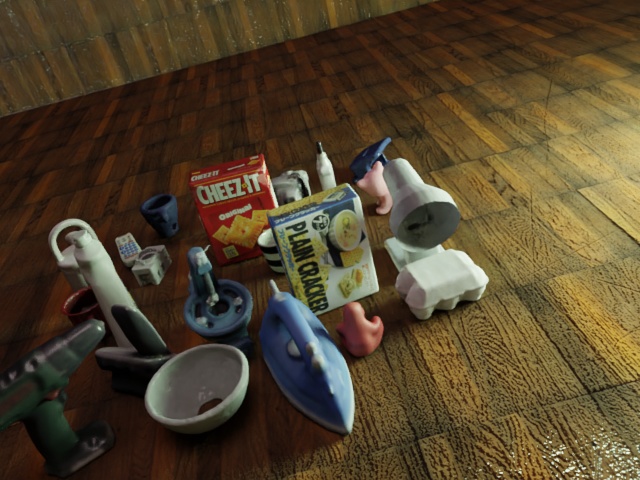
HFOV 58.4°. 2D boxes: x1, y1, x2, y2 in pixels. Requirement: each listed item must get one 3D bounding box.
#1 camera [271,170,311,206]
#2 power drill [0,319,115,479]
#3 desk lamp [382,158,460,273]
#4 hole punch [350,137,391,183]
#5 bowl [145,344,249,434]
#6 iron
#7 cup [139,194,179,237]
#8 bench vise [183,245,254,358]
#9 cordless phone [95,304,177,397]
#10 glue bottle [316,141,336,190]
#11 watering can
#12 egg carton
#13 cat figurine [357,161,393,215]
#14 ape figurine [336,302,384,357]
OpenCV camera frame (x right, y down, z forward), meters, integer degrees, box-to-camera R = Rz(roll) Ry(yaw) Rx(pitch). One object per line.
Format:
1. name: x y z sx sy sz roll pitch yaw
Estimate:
1. camera: -0.100 -0.112 1.403 0.136 0.101 0.143 -8 33 11
2. power drill: -0.399 0.250 0.867 0.230 0.209 0.075 -31 36 -24
3. desk lamp: 0.174 -0.033 1.065 0.118 0.214 0.203 -18 32 -4
4. hole punch: 0.130 -0.207 1.465 0.100 0.091 0.109 4 37 28
5. bowl: -0.185 0.248 0.910 0.167 0.075 0.167 -10 32 7
6. iron: -0.023 0.172 0.898 0.119 0.142 0.257 -24 33 -14
7. cup: -0.388 -0.051 1.432 0.092 0.095 0.117 -26 34 -17
8. bench vise: -0.209 0.095 1.017 0.206 0.220 0.122 18 45 41
9. cordless phone: -0.325 0.172 0.979 0.147 0.185 0.094 0 35 22
10. glue bottle: 0.015 -0.153 1.352 0.037 0.173 0.078 -14 32 1
11. watering can: -0.524 0.039 1.256 0.172 0.194 0.101 16 43 39
12. egg carton: 0.213 0.077 1.016 0.150 0.069 0.107 -20 33 -8
13. cat figurine: 0.153 -0.123 1.301 0.127 0.118 0.067 -6 33 13
14. ape figurine: 0.062 0.142 0.956 0.077 0.092 0.076 -1 35 21
